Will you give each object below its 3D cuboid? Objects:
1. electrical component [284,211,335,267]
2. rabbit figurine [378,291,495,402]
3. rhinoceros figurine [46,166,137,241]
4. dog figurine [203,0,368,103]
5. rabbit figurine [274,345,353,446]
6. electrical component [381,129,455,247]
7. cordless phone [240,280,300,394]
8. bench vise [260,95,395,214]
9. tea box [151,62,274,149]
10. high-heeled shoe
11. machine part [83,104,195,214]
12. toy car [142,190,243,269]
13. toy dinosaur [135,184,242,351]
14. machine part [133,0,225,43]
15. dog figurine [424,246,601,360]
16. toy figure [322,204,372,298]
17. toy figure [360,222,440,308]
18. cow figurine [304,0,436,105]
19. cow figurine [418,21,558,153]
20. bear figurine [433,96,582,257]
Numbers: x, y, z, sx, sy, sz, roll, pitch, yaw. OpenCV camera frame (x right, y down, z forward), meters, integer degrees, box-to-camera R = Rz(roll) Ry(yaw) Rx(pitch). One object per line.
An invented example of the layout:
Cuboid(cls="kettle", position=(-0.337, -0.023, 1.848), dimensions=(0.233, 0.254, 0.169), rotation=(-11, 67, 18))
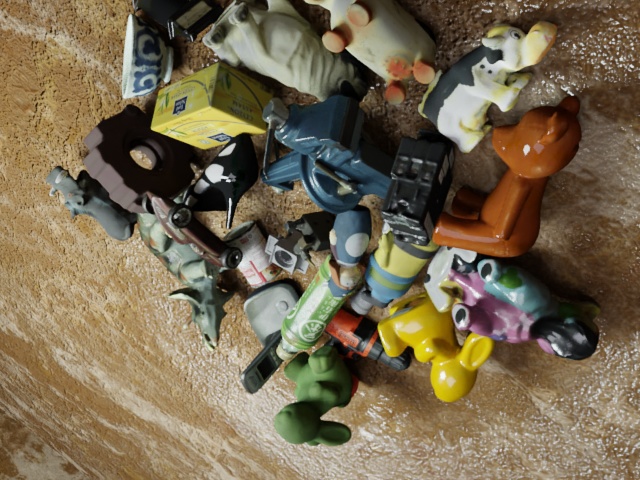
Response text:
Cuboid(cls="electrical component", position=(-0.001, -0.003, 0.854), dimensions=(0.078, 0.102, 0.045), rotation=(50, 136, 24))
Cuboid(cls="rabbit figurine", position=(0.196, 0.165, 0.845), dimensions=(0.162, 0.122, 0.173), rotation=(-24, 89, 18))
Cuboid(cls="rhinoceros figurine", position=(-0.443, -0.073, 1.056), dimensions=(0.190, 0.112, 0.073), rotation=(43, 137, -16))
Cuboid(cls="dog figurine", position=(-0.044, -0.235, 0.707), dimensions=(0.190, 0.121, 0.172), rotation=(42, 172, -27))
Cuboid(cls="rabbit figurine", position=(-0.019, 0.298, 0.958), dimensions=(0.121, 0.170, 0.159), rotation=(-15, 110, 39))
Cuboid(cls="electrical component", position=(0.129, -0.069, 0.689), dimensions=(0.058, 0.134, 0.114), rotation=(16, 167, 20))
Cuboid(cls="cordless phone", position=(-0.104, 0.175, 0.988), dimensions=(0.089, 0.184, 0.146), rotation=(-2, 123, 38))
Cuboid(cls="bench vise", position=(-0.014, -0.105, 0.731), dimensions=(0.223, 0.129, 0.241), rotation=(11, 167, -36))
Cuboid(cls="tea box", position=(-0.157, -0.186, 0.771), dimensions=(0.098, 0.068, 0.170), rotation=(17, 167, -40))
Cuboid(cls="high-heeled shoe", position=(-0.161, -0.110, 0.847), dimensions=(0.249, 0.086, 0.145), rotation=(35, 119, 57))
Cuboid(cls="machine part", position=(-0.289, -0.133, 0.877), dimensions=(0.056, 0.179, 0.179), rotation=(-29, 105, 41))
Cuboid(cls="toy car", position=(-0.203, -0.011, 0.851), dimensions=(0.089, 0.053, 0.202), rotation=(27, 168, 37))
Cuboid(cls="toy dinosaur", position=(-0.271, 0.008, 1.016), dimensions=(0.192, 0.131, 0.404), rotation=(-24, 103, 41))
Cuboid(cls="machine part", position=(-0.203, -0.323, 0.749), dimensions=(0.139, 0.084, 0.039), rotation=(31, 163, 20))
Cuboid(cls="dog figurine", position=(0.276, 0.088, 0.746), dimensions=(0.219, 0.192, 0.108), rotation=(21, 104, -19))
Cuboid(cls="toy figure", position=(0.041, 0.023, 0.806), dimensions=(0.064, 0.058, 0.154), rotation=(9, 111, 4))
Cuboid(cls="toy figure", position=(0.122, 0.026, 0.809), dimensions=(0.089, 0.082, 0.180), rotation=(15, 125, -2))
Cuboid(cls="cow figurine", position=(0.053, -0.261, 0.615), dimensions=(0.195, 0.127, 0.085), rotation=(35, 137, -17))
Cuboid(cls="cow figurine", position=(0.187, -0.188, 0.615), dimensions=(0.098, 0.068, 0.167), rotation=(39, 134, 8))
Cuboid(cls="bear figurine", position=(0.223, -0.078, 0.640), dimensions=(0.132, 0.120, 0.195), rotation=(19, 130, 23))
